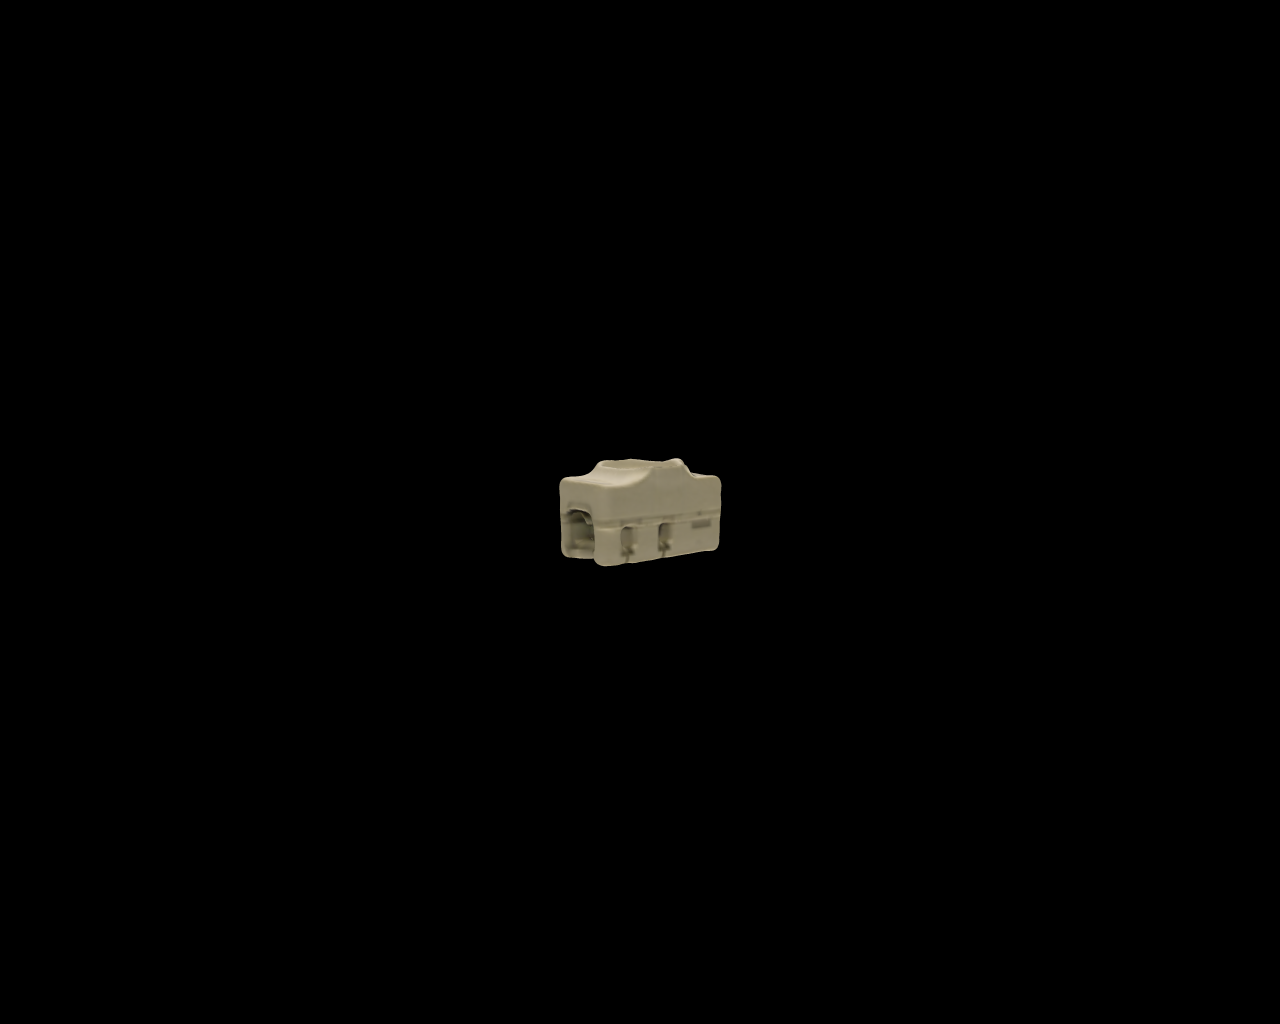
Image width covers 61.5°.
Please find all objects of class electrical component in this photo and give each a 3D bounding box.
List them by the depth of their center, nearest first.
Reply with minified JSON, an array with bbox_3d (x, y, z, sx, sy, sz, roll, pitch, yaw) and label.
[{"bbox_3d":[0.001,-0.003,0.650,0.090,0.055,0.050,-6,9,-36],"label":"electrical component"}]
